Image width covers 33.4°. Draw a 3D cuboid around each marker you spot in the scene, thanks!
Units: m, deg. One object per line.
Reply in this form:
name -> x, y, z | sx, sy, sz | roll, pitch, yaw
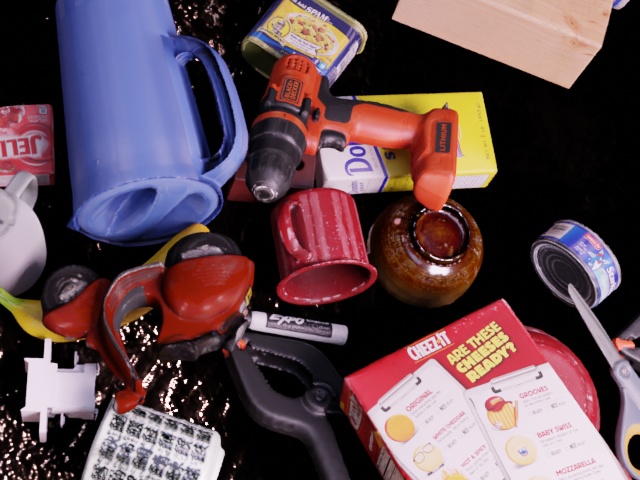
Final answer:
marker -> -0.033, 0.078, 0.973 | 0.121, 0.020, 0.020 | 11, 66, -18

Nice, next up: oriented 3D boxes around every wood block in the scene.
wood block -> 0.193, -0.252, 1.123 | 0.206, 0.091, 0.090 | 21, 66, -2

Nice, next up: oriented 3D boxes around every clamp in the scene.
clamp -> -0.004, 0.155, 0.934 | 0.210, 0.036, 0.164 | 29, 48, 8
clamp -> 0.368, 0.107, 1.040 | 0.171, 0.039, 0.120 | -13, 66, -9

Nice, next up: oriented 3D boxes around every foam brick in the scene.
foam brick -> -0.047, -0.066, 1.023 | 0.078, 0.051, 0.053 | 7, 67, -8

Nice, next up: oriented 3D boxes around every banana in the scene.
banana -> -0.184, 0.046, 0.947 | 0.197, 0.069, 0.037 | -20, 31, -19

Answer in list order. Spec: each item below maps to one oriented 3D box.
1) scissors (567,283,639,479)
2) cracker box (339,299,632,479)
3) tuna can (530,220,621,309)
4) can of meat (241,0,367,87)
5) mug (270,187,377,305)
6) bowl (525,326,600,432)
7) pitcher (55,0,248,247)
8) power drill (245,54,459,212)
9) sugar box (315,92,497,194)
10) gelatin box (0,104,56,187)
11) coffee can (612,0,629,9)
scissors -> 0.276, 0.143, 0.999 | 0.201, 0.016, 0.096 | 44, 73, -5
cracker box -> 0.138, 0.178, 0.878 | 0.164, 0.072, 0.214 | -24, 63, -19
tuna can -> 0.244, 0.024, 1.023 | 0.033, 0.086, 0.086 | -37, 79, -20
can of meat -> -0.018, -0.198, 1.080 | 0.102, 0.057, 0.084 | 34, 68, 4
mug -> -0.006, 0.001, 0.974 | 0.093, 0.117, 0.081 | -23, 63, 23
bowl -> 0.192, 0.147, 0.981 | 0.162, 0.055, 0.162 | 4, 68, -10
pitcher -> -0.166, -0.129, 0.981 | 0.149, 0.145, 0.243 | -4, 66, -21
power drill -> 0.030, -0.086, 0.973 | 0.187, 0.057, 0.184 | 16, 48, -5
sugar box -> 0.080, -0.097, 1.063 | 0.176, 0.048, 0.093 | -3, 69, -13
gelatin box -> -0.293, -0.088, 0.996 | 0.089, 0.030, 0.073 | -2, 70, -12
coffee can -> 0.278, -0.322, 1.161 | 0.140, 0.103, 0.102 | 17, 66, -3
